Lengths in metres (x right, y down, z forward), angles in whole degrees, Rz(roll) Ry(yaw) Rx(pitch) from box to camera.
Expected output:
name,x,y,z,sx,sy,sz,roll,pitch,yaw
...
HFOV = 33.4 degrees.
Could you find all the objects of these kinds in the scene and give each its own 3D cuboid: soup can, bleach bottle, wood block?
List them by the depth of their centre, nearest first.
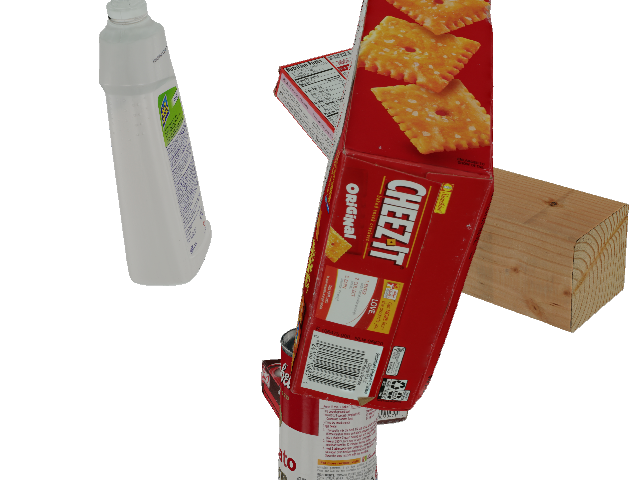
name,x,y,z,sx,sy,sz,roll,pitch,yaw
soup can,0.007,0.113,0.696,0.068,0.102,0.068,2,16,-1
bleach bottle,-0.142,-0.089,0.896,0.068,0.251,0.102,0,32,6
wood block,0.161,-0.005,0.968,0.206,0.090,0.090,20,37,39

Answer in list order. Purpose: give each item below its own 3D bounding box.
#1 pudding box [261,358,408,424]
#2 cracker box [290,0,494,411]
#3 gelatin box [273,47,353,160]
name,x,y,z,sx,sy,sz,roll,pitch,yaw
pudding box,0.012,0.132,0.946,0.113,0.039,0.090,-1,15,-17
cracker box,0.041,-0.045,0.552,0.072,0.164,0.213,11,44,0
gelatin box,0.021,-0.095,0.759,0.073,0.089,0.030,-21,-33,-30
